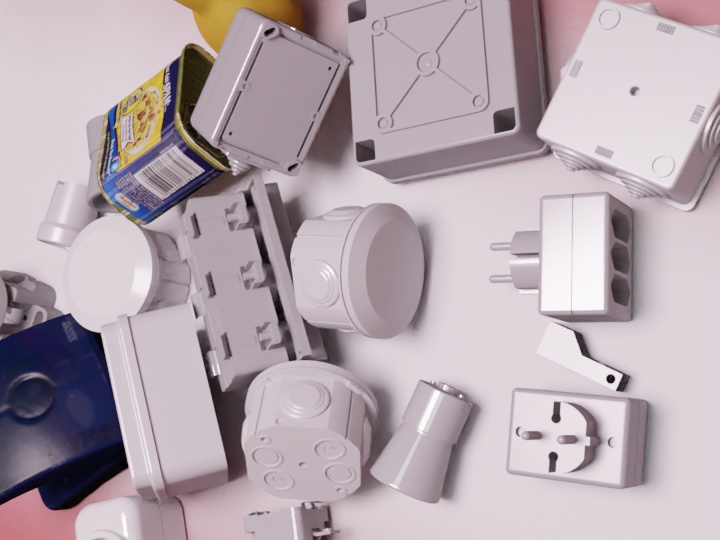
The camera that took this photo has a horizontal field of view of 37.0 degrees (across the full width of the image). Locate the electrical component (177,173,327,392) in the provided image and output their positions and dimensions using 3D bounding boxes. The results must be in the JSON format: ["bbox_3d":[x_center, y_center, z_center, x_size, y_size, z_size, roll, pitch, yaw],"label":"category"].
[{"bbox_3d":[-0.072,0.012,0.683,0.078,0.063,0.121,129,128,-61],"label":"electrical component"}]

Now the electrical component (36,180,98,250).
[{"bbox_3d":[-0.213,-0.039,0.793,0.040,0.040,0.046,10,82,30],"label":"electrical component"}]

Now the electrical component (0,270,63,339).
[{"bbox_3d":[-0.271,0.029,0.805,0.078,0.057,0.058,22,94,30],"label":"electrical component"}]

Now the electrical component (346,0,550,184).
[{"bbox_3d":[0.052,-0.116,0.644,0.109,0.056,0.108,-9,78,28],"label":"electrical component"}]

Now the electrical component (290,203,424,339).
[{"bbox_3d":[0.000,0.000,0.643,0.051,0.080,0.080,2,84,35],"label":"electrical component"}]

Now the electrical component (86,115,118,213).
[{"bbox_3d":[-0.178,-0.079,0.779,0.044,0.044,0.065,-20,68,26],"label":"electrical component"}]

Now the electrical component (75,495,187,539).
[{"bbox_3d":[-0.151,0.198,0.709,0.054,0.059,0.095,-18,74,26],"label":"electrical component"}]

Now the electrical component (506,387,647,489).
[{"bbox_3d":[0.109,0.088,0.569,0.066,0.077,0.047,2,84,29],"label":"electrical component"}]

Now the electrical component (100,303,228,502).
[{"bbox_3d":[-0.125,0.086,0.692,0.057,0.078,0.113,-13,73,-11],"label":"electrical component"}]

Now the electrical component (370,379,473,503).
[{"bbox_3d":[0.039,0.097,0.628,0.044,0.044,0.065,24,90,30],"label":"electrical component"}]

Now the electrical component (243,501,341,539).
[{"bbox_3d":[-0.042,0.177,0.661,0.081,0.042,0.063,-17,71,26],"label":"electrical component"}]

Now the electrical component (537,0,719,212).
[{"bbox_3d":[0.155,-0.091,0.586,0.100,0.048,0.099,28,95,29],"label":"electrical component"}]

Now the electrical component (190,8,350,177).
[{"bbox_3d":[-0.061,-0.104,0.662,0.096,0.062,0.061,-64,31,11],"label":"electrical component"}]

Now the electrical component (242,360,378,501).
[{"bbox_3d":[-0.031,0.096,0.640,0.080,0.080,0.051,-24,35,25],"label":"electrical component"}]

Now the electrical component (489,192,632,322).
[{"bbox_3d":[0.108,-0.005,0.600,0.077,0.047,0.065,-2,81,29],"label":"electrical component"}]

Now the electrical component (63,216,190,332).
[{"bbox_3d":[-0.163,0.005,0.750,0.080,0.051,0.080,-5,80,29],"label":"electrical component"}]
